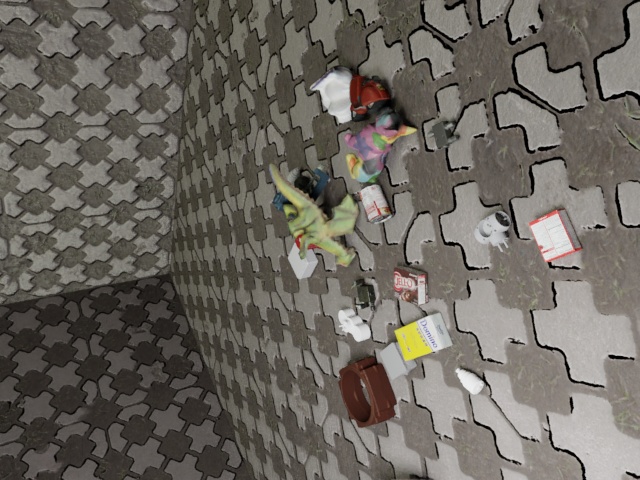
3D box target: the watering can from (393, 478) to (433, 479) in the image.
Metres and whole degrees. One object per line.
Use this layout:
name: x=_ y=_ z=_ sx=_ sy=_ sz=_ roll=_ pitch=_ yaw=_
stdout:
watering can: x=0.249 y=0.722 z=1.432 sx=0.224 sy=0.106 sz=0.341 roll=9 pitch=-27 yaw=-23

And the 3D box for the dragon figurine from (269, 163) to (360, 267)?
dragon figurine: x=0.005 y=-0.084 z=1.662 sx=0.242 sy=0.405 sz=0.124 roll=-17 pitch=17 yaw=4

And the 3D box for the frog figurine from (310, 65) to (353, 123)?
frog figurine: x=0.064 y=-0.449 z=1.581 sx=0.135 sy=0.158 sz=0.125 roll=-33 pitch=17 yaw=33
